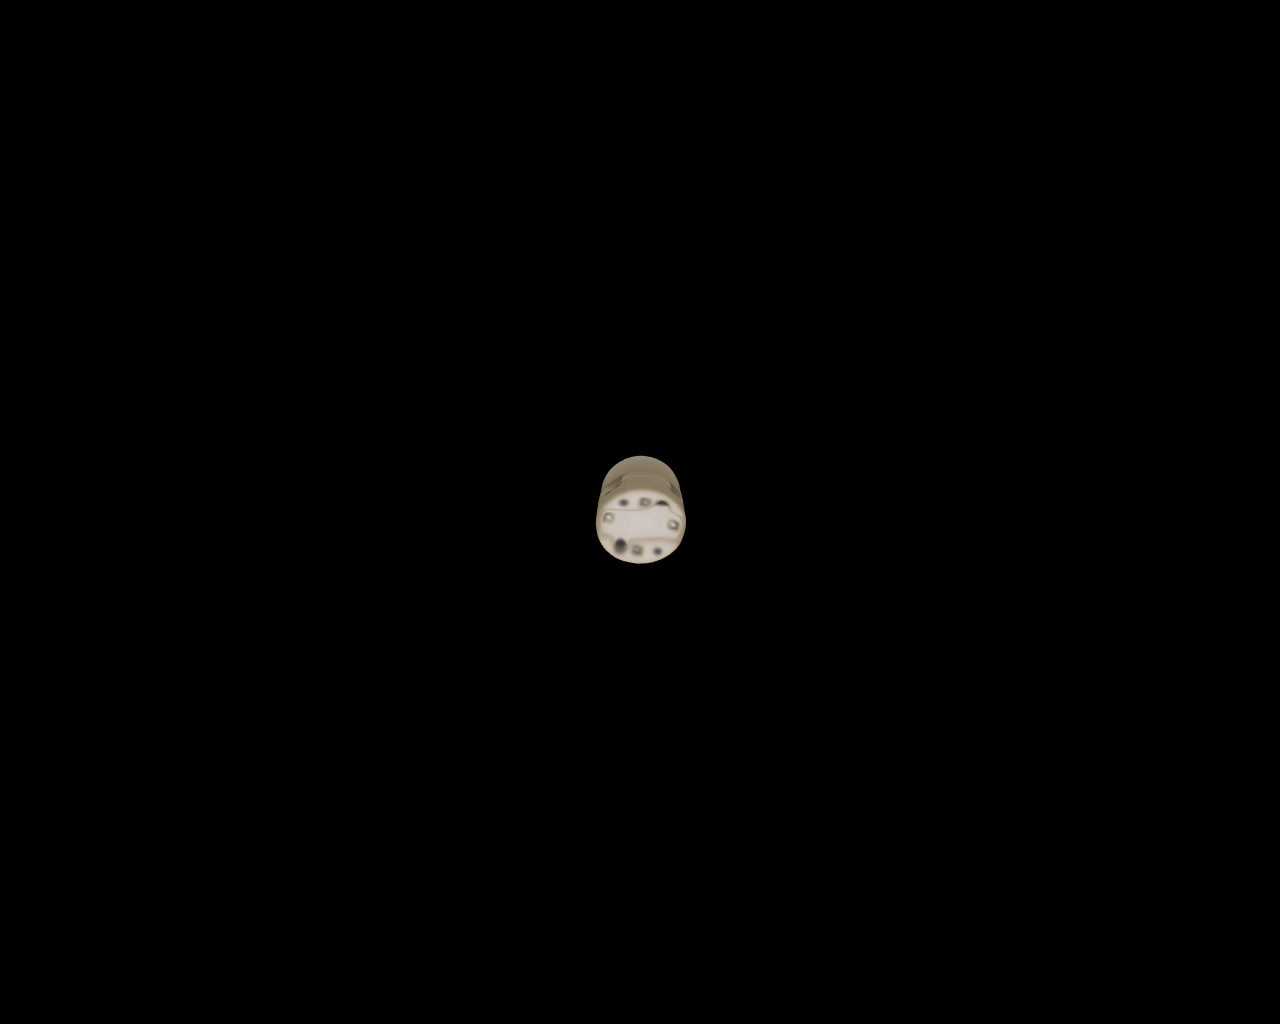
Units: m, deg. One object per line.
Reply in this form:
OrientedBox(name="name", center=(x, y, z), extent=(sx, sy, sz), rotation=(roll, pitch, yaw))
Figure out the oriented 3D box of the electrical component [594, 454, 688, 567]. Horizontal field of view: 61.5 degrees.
OrientedBox(name="electrical component", center=(0.001, -0.003, 0.650), extent=(0.055, 0.055, 0.047), rotation=(0, 31, 0))
